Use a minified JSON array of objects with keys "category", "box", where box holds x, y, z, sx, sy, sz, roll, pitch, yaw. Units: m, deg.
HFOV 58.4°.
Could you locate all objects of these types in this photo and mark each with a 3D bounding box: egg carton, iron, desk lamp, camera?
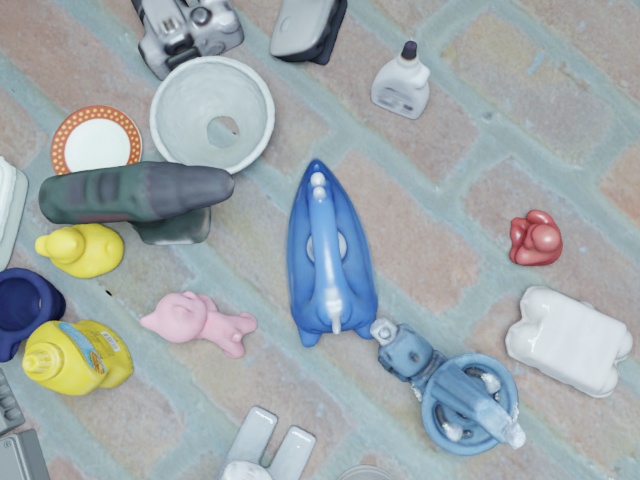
[{"category":"egg carton","box":[0.317,0.128,0.732,0.150,0.069,0.107,25,83,5]},{"category":"iron","box":[0.007,0.003,0.721,0.118,0.141,0.258,-8,82,1]},{"category":"desk lamp","box":[-0.097,0.311,0.645,0.118,0.213,0.203,25,83,5]},{"category":"camera","box":[-0.198,-0.318,0.792,0.143,0.101,0.137,-28,82,-2]}]

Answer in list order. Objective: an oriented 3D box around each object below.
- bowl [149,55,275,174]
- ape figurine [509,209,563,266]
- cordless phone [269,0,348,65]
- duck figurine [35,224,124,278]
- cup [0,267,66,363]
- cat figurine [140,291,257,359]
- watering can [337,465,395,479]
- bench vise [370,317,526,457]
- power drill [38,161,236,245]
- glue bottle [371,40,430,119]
[{"category":"bowl","box":[-0.140,-0.158,0.781,0.167,0.075,0.167,0,82,2]},{"category":"ape figurine","box":[0.282,0.000,0.740,0.076,0.092,0.078,42,85,7]},{"category":"cordless phone","box":[-0.018,-0.325,0.745,0.094,0.185,0.148,13,83,4]},{"category":"duck figurine","box":[-0.320,0.010,0.757,0.104,0.086,0.077,1,82,2]},{"category":"cup","box":[-0.376,0.098,0.741,0.091,0.095,0.118,10,82,3]},{"category":"cat figurine","box":[-0.152,0.105,0.723,0.127,0.118,0.067,20,83,4]},{"category":"watering can","box":[0.050,0.333,0.648,0.173,0.194,0.101,-20,82,-1]},{"category":"bench vise","box":[0.141,0.176,0.654,0.207,0.220,0.121,22,83,5]},{"category":"power drill","box":[-0.201,-0.045,0.699,0.229,0.208,0.076,-3,82,1]},{"category":"glue bottle","box":[0.108,-0.209,0.732,0.078,0.173,0.037,25,84,5]}]
